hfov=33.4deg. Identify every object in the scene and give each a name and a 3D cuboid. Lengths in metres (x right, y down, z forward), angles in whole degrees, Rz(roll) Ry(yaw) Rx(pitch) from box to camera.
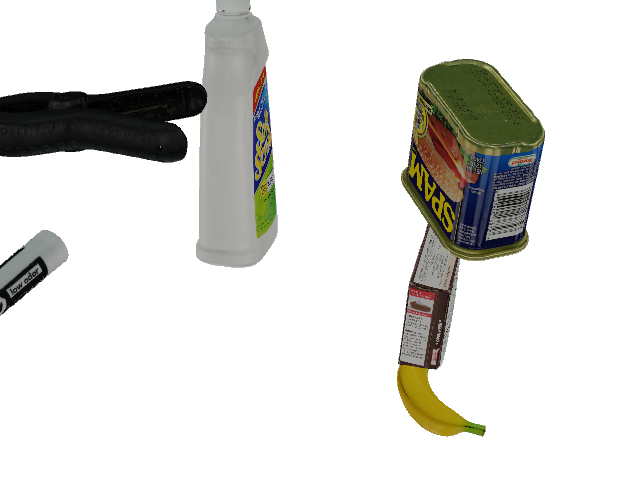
[{"bbox_3d":[0.126,0.180,1.262,0.069,0.037,0.198,10,21,-20],"label":"banana"},{"bbox_3d":[-0.081,-0.108,1.004,0.068,0.251,0.102,6,26,13],"label":"bleach bottle"},{"bbox_3d":[0.098,0.043,0.929,0.039,0.090,0.113,9,35,8],"label":"pudding box"},{"bbox_3d":[-0.162,0.036,0.485,0.020,0.020,0.121,0,34,39],"label":"marker"},{"bbox_3d":[-0.157,-0.083,0.717,0.171,0.039,0.120,4,18,9],"label":"clamp"},{"bbox_3d":[0.094,-0.052,0.664,0.057,0.084,0.102,-10,42,-16],"label":"can of meat"}]
